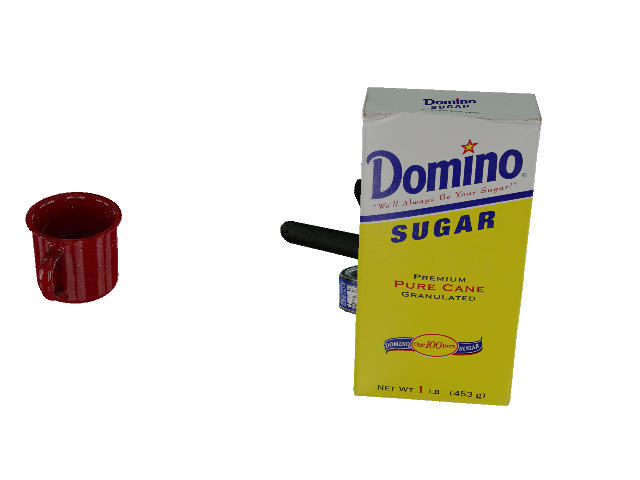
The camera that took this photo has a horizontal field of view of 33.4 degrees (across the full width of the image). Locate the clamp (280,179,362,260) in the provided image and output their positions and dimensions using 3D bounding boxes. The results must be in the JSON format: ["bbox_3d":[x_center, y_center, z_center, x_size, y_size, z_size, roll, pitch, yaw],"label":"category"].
[{"bbox_3d":[0.067,0.010,1.242,0.210,0.036,0.164,39,43,27],"label":"clamp"}]

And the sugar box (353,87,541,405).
[{"bbox_3d":[0.067,0.006,0.592,0.093,0.176,0.048,2,29,5],"label":"sugar box"}]

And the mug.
[{"bbox_3d":[-0.247,0.016,1.061,0.093,0.081,0.117,9,33,7],"label":"mug"}]

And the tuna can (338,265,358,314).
[{"bbox_3d":[0.060,0.047,1.033,0.086,0.034,0.086,-1,11,0],"label":"tuna can"}]
